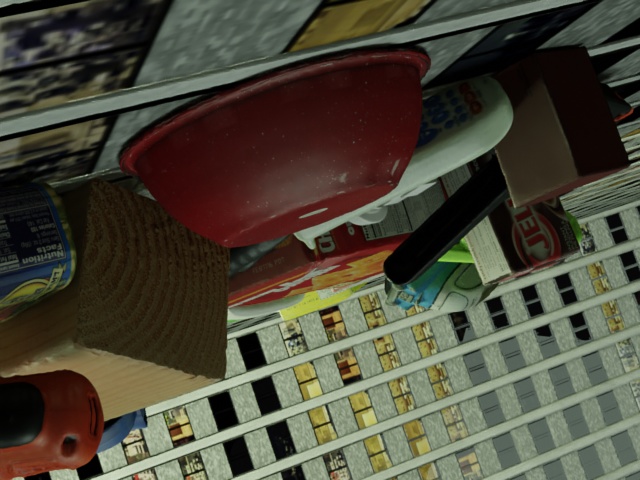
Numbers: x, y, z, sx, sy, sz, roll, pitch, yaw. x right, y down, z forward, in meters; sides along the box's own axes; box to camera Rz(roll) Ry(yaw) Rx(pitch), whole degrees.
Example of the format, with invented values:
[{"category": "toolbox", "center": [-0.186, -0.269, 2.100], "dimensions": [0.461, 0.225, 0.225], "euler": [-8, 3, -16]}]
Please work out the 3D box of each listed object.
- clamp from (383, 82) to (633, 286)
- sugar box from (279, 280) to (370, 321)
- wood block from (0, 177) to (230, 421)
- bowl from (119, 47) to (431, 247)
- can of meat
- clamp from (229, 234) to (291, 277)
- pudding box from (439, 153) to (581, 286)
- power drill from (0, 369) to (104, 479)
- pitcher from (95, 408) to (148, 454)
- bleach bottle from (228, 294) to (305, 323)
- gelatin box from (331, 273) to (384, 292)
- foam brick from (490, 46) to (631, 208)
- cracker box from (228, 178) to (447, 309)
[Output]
[{"category": "clamp", "center": [0.132, -0.052, 0.731], "dimensions": [0.209, 0.036, 0.165], "euler": [-24, 153, -34]}, {"category": "sugar box", "center": [0.027, 0.026, 1.152], "dimensions": [0.093, 0.048, 0.176], "euler": [-22, -171, 30]}, {"category": "wood block", "center": [-0.150, 0.052, 0.601], "dimensions": [0.090, 0.090, 0.207], "euler": [22, 148, -39]}, {"category": "bowl", "center": [-0.013, -0.037, 0.524], "dimensions": [0.162, 0.055, 0.162], "euler": [-19, 174, -2]}, {"category": "can of meat", "center": [-0.172, 0.014, 0.486], "dimensions": [0.083, 0.057, 0.102], "euler": [-16, 174, -46]}, {"category": "clamp", "center": [-0.057, -0.001, 0.683], "dimensions": [0.171, 0.039, 0.120], "euler": [-36, -159, 8]}, {"category": "pudding box", "center": [0.146, -0.028, 0.836], "dimensions": [0.089, 0.113, 0.039], "euler": [-15, 168, -43]}, {"category": "power drill", "center": [-0.204, 0.073, 0.434], "dimensions": [0.184, 0.057, 0.187], "euler": [-11, 162, 9]}, {"category": "pitcher", "center": [-0.280, 0.141, 0.951], "dimensions": [0.242, 0.145, 0.149], "euler": [-15, 170, -9]}, {"category": "bleach bottle", "center": [-0.126, 0.066, 1.117], "dimensions": [0.102, 0.068, 0.251], "euler": [-12, 174, -37]}, {"category": "gelatin box", "center": [0.038, -0.001, 0.953], "dimensions": [0.089, 0.073, 0.030], "euler": [-22, 173, 37]}, {"category": "foam brick", "center": [0.133, -0.066, 0.616], "dimensions": [0.051, 0.078, 0.053], "euler": [-12, 171, -40]}, {"category": "cracker box", "center": [-0.005, 0.001, 0.829], "dimensions": [0.164, 0.072, 0.213], "euler": [-24, 172, 38]}]
